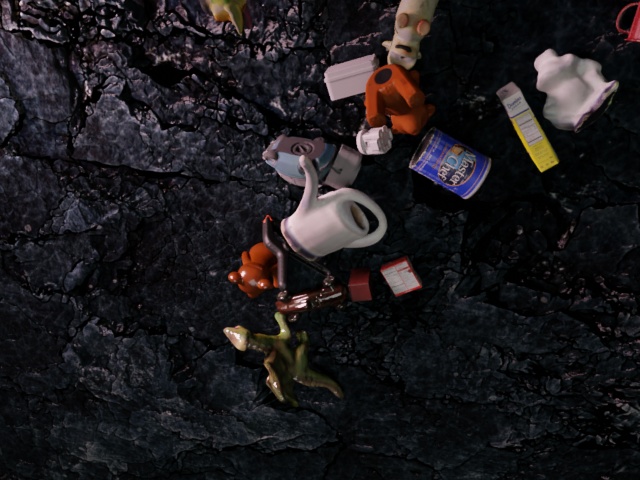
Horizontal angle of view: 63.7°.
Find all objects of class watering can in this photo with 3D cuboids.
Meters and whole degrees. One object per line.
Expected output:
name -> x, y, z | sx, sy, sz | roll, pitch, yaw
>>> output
watering can -> 0.004, -0.059, 1.166 | 0.222, 0.106, 0.343 | -30, 137, 26

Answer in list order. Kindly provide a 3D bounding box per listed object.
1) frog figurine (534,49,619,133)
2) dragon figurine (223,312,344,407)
frog figurine -> 0.491, -0.301, 1.025 | 0.162, 0.123, 0.134 | 49, 131, 26
dragon figurine -> -0.082, 0.345, 1.346 | 0.408, 0.247, 0.121 | 43, 111, -9
